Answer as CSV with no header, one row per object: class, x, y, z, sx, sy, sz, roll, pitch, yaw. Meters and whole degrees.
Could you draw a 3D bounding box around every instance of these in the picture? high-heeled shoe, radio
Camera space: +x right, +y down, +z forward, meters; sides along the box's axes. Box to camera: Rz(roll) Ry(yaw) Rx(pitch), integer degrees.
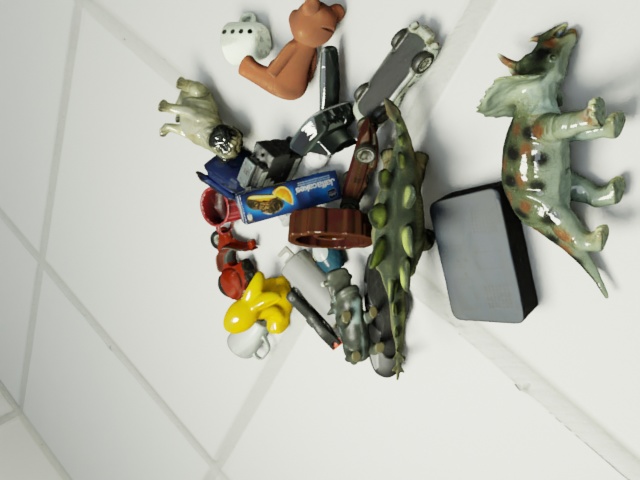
high-heeled shoe,0.122,0.157,1.104,0.145,0.086,0.248,139,121,-68
radio,0.277,0.024,0.917,0.131,0.073,0.229,-8,99,40

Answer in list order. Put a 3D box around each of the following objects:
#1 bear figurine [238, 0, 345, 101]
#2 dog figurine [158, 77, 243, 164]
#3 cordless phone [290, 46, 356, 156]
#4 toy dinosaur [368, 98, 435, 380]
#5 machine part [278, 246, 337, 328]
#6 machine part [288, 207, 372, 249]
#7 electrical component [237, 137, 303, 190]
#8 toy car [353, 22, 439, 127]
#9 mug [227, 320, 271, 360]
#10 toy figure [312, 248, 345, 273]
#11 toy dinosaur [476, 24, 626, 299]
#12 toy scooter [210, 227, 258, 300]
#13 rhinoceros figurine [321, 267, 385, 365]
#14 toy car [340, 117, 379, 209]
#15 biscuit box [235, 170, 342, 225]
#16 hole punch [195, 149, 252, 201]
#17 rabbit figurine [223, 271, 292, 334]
bear figurine,-0.050,-0.367,1.002,0.132,0.120,0.195,40,124,25
dog figurine,-0.238,-0.265,1.190,0.191,0.172,0.121,24,154,3
cordless phone,0.007,-0.253,0.976,0.089,0.146,0.184,11,115,27
toy dinosaur,0.134,-0.003,0.924,0.105,0.198,0.470,-2,104,19
machine part,0.000,0.103,1.155,0.243,0.079,0.079,46,128,17
machine part,0.022,-0.021,1.024,0.180,0.179,0.056,-4,78,39
electrical component,-0.106,-0.149,1.111,0.058,0.134,0.114,42,125,21
toy car,0.128,-0.281,0.935,0.073,0.056,0.201,54,128,18
mug,-0.165,0.238,1.328,0.110,0.081,0.107,46,119,22
toy figure,-0.001,-0.004,1.133,0.064,0.058,0.154,-29,85,2
toy dinosaur,0.338,-0.104,0.803,0.192,0.131,0.404,14,119,47
toy scooter,-0.195,0.054,1.292,0.135,0.075,0.183,-10,95,38
rhinoceros figurine,0.061,0.146,1.046,0.112,0.073,0.190,173,80,-74
toy car,0.075,-0.133,0.980,0.053,0.089,0.202,13,141,-3
biscuit box,-0.061,-0.086,1.061,0.059,0.203,0.062,-158,52,-73
hole punch,-0.187,-0.147,1.192,0.142,0.116,0.092,37,116,22
rabbit figurine,-0.139,0.155,1.219,0.122,0.173,0.162,49,133,19
